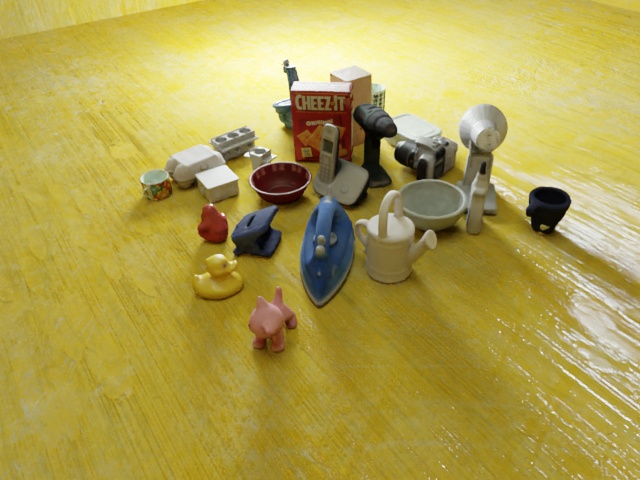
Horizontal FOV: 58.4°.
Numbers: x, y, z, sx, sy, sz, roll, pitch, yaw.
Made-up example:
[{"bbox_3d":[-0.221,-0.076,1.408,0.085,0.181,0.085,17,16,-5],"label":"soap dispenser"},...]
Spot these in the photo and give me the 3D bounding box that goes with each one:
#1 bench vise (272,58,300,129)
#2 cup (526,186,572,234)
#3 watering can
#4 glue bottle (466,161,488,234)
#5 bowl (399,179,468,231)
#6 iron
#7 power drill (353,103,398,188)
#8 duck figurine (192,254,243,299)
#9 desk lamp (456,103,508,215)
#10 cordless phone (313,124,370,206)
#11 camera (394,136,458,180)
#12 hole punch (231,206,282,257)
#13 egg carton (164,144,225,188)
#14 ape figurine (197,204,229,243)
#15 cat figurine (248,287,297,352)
[{"bbox_3d":[-0.059,-0.414,1.695,0.206,0.220,0.122,29,48,35],"label":"bench vise"},{"bbox_3d":[0.507,-0.058,1.304,0.118,0.095,0.091,-23,42,-25],"label":"cup"},{"bbox_3d":[0.153,-0.013,1.182,0.172,0.194,0.101,4,38,9],"label":"watering can"},{"bbox_3d":[0.361,-0.102,1.305,0.037,0.173,0.078,7,39,13],"label":"glue bottle"},{"bbox_3d":[0.260,-0.070,1.350,0.167,0.075,0.167,-1,37,1],"label":"bowl"},{"bbox_3d":[0.011,0.004,1.210,0.118,0.141,0.258,2,38,6],"label":"iron"},{"bbox_3d":[0.144,-0.247,1.476,0.076,0.209,0.229,-12,38,-12],"label":"power drill"},{"bbox_3d":[-0.215,0.069,1.182,0.104,0.086,0.077,-7,38,-6],"label":"duck figurine"},{"bbox_3d":[0.398,-0.206,1.405,0.117,0.214,0.203,4,38,8],"label":"desk lamp"},{"bbox_3d":[0.053,-0.187,1.421,0.147,0.185,0.094,24,45,30],"label":"cordless phone"},{"bbox_3d":[0.280,-0.236,1.544,0.136,0.101,0.143,28,47,33],"label":"camera"},{"bbox_3d":[-0.147,-0.024,1.296,0.101,0.091,0.109,7,38,12],"label":"hole punch"},{"bbox_3d":[-0.339,-0.201,1.555,0.151,0.069,0.107,-30,45,-31],"label":"egg carton"},{"bbox_3d":[-0.249,-0.044,1.327,0.078,0.092,0.076,-22,42,-23],"label":"ape figurine"},{"bbox_3d":[-0.091,0.142,1.055,0.067,0.118,0.128,8,39,14],"label":"cat figurine"}]
